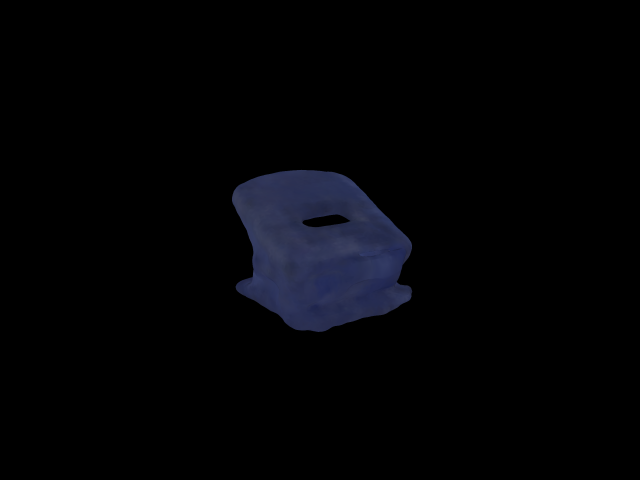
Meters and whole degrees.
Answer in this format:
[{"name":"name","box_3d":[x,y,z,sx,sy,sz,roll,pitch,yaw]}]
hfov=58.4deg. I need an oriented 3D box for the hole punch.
[{"name":"hole punch","box_3d":[0.004,0.001,0.400,0.109,0.091,0.100,-11,19,-34]}]
